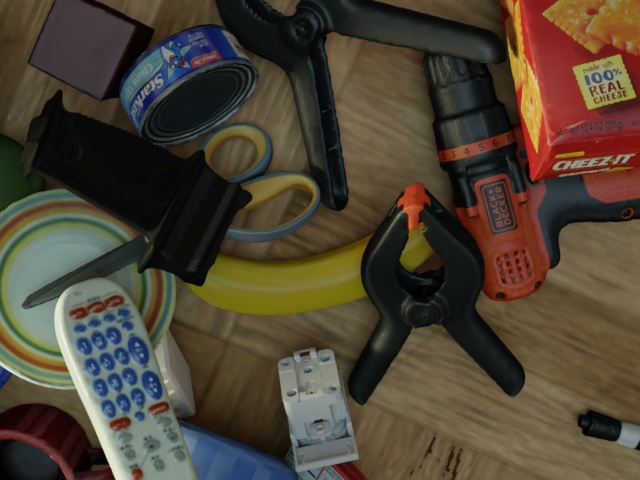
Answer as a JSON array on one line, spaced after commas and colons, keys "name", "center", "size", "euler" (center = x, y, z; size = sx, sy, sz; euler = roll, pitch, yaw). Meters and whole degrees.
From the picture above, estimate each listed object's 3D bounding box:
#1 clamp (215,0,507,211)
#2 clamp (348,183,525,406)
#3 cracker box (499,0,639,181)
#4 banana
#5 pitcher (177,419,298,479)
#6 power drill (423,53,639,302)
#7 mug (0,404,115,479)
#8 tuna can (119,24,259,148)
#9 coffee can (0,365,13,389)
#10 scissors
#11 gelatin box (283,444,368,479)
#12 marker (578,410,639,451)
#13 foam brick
[{"name": "clamp", "center": [-0.007, -0.129, 0.689], "size": [0.210, 0.036, 0.165], "euler": [42, 120, 3]}, {"name": "clamp", "center": [0.060, 0.045, 0.700], "size": [0.120, 0.039, 0.171], "euler": [-15, 119, 8]}, {"name": "cracker box", "center": [0.194, -0.153, 0.646], "size": [0.164, 0.072, 0.214], "euler": [-7, 75, -1]}, {"name": "banana", "center": [-0.008, 0.017, 0.717], "size": [0.197, 0.037, 0.070], "euler": [-3, 120, -5]}, {"name": "pitcher", "center": [-0.105, 0.245, 0.690], "size": [0.144, 0.149, 0.242], "euler": [36, 69, -44]}, {"name": "power drill", "center": [0.172, -0.068, 0.706], "size": [0.187, 0.057, 0.184], "euler": [-16, 98, 3]}, {"name": "mug", "center": [-0.188, 0.158, 0.718], "size": [0.117, 0.081, 0.093], "euler": [-10, 99, 1]}, {"name": "tuna can", "center": [-0.084, -0.098, 0.678], "size": [0.086, 0.086, 0.034], "euler": [-33, 75, 4]}, {"name": "coffee can", "center": [-0.266, 0.088, 0.696], "size": [0.103, 0.103, 0.140], "euler": [39, 96, -6]}, {"name": "scissors", "center": [-0.100, -0.021, 0.687], "size": [0.201, 0.016, 0.096], "euler": [-13, 65, -14]}, {"name": "gelatin box", "center": [-0.006, 0.187, 0.732], "size": [0.030, 0.073, 0.089], "euler": [26, 97, -42]}, {"name": "marker", "center": [0.241, 0.144, 0.756], "size": [0.121, 0.020, 0.020], "euler": [17, 98, -3]}, {"name": "foam brick", "center": [-0.144, -0.124, 0.679], "size": [0.053, 0.078, 0.051], "euler": [26, 99, -5]}]
